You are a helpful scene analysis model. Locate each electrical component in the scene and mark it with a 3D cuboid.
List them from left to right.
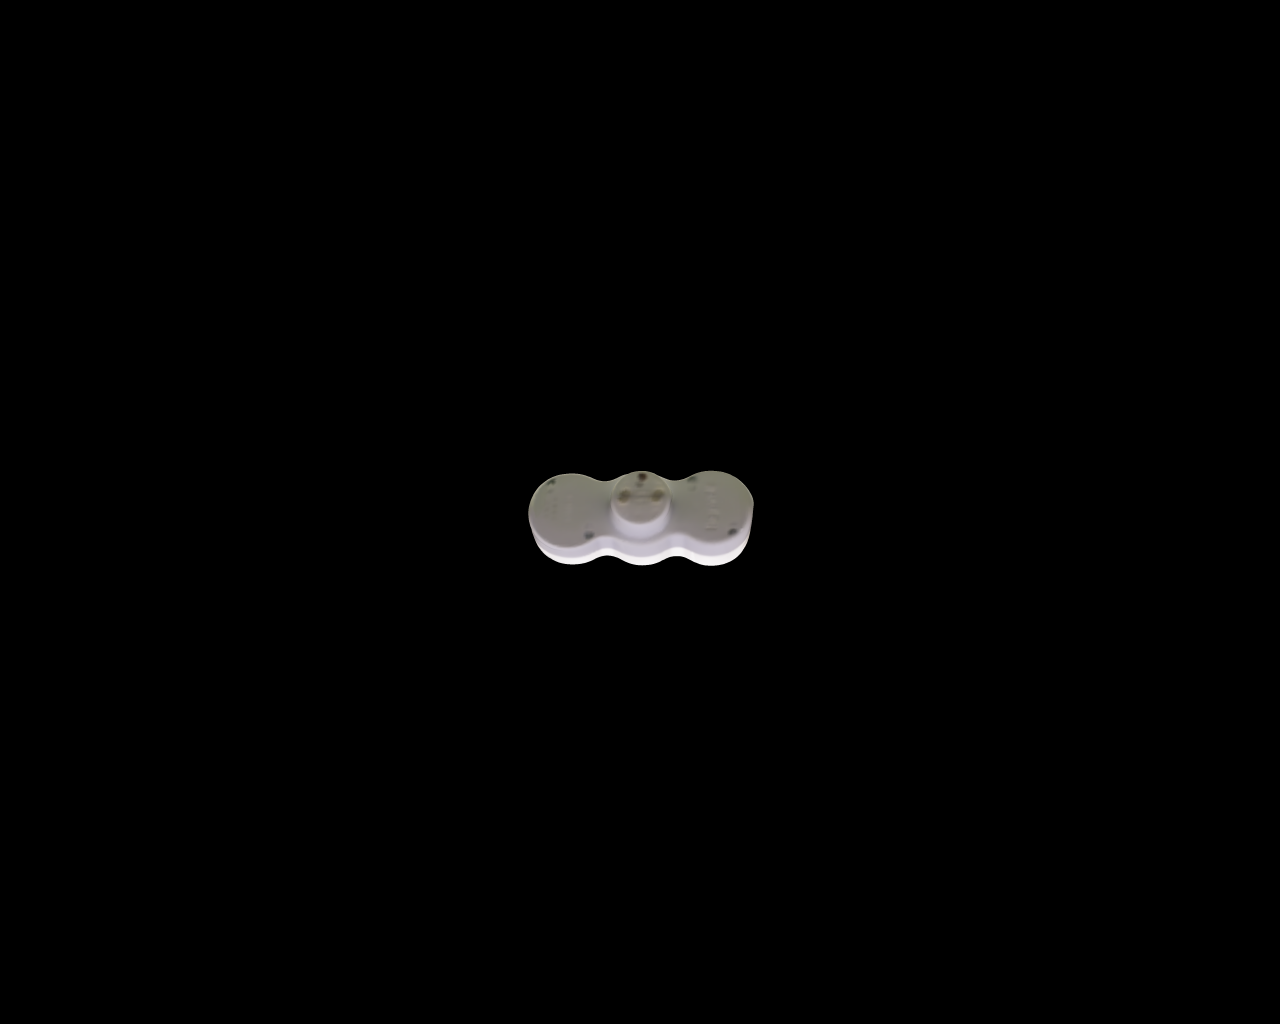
[{"bbox_3d":[0.001,-0.003,0.650,0.138,0.052,0.073,0,-23,0],"label":"electrical component"}]
